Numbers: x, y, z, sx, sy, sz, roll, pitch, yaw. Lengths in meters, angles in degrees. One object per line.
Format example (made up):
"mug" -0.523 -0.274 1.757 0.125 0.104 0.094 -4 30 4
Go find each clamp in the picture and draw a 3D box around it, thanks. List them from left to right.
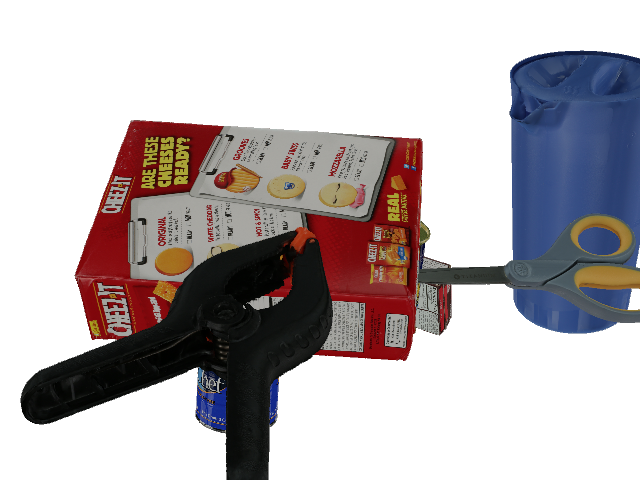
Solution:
"clamp" -0.039 0.054 0.498 0.120 0.039 0.171 30 48 24

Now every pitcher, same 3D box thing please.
"pitcher" 0.243 -0.045 0.972 0.149 0.243 0.145 3 29 10

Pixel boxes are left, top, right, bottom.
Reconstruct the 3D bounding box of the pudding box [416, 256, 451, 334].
"pudding box" 0.090 0.051 1.195 0.114 0.039 0.090 17 -38 22

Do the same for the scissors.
"scissors" 0.145 0.010 0.746 0.201 0.096 0.016 12 -38 -5

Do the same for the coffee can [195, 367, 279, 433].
"coffee can" -0.099 0.150 1.299 0.103 0.140 0.103 4 18 -1

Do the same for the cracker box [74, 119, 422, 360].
"cracker box" -0.039 -0.003 0.729 0.214 0.072 0.164 3 43 4

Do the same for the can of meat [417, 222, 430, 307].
"can of meat" 0.041 0.029 0.928 0.102 0.084 0.057 -13 36 -24
